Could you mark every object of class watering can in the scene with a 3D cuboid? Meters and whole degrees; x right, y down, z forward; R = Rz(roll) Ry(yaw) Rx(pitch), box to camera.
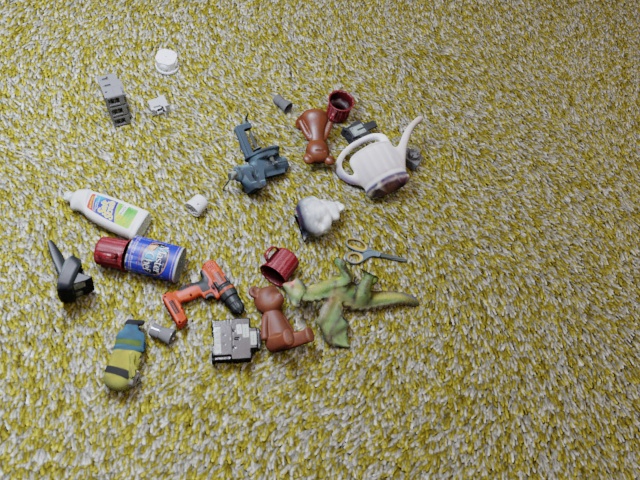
[{"bbox_3d":[0.226,-0.270,1.713,0.348,0.102,0.227,-26,70,-1],"label":"watering can"}]

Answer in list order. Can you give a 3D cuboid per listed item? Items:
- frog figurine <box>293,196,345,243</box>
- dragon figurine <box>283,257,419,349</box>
[{"bbox_3d":[0.005,-0.080,1.590,0.160,0.120,0.140,-20,50,-7],"label":"frog figurine"},{"bbox_3d":[0.086,0.195,1.489,0.408,0.122,0.245,28,80,-13],"label":"dragon figurine"}]
